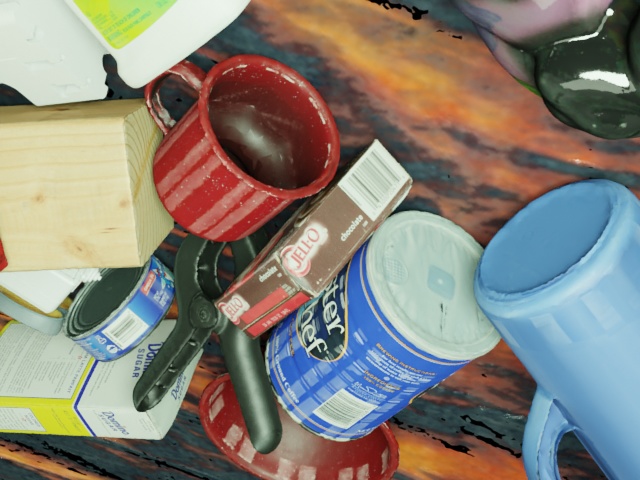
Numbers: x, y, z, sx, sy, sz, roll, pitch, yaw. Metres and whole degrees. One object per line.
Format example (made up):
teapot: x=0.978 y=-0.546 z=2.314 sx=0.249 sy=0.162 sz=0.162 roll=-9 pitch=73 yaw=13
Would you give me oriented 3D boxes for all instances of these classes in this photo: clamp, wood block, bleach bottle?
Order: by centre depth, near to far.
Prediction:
bleach bottle: x=-0.145 y=-0.199 z=0.541 sx=0.103 sy=0.068 sz=0.250 roll=-26 pitch=118 yaw=37
wood block: x=-0.205 y=-0.034 z=0.662 sx=0.206 sy=0.090 sz=0.090 roll=-3 pitch=105 yaw=6
clamp: x=-0.077 y=0.054 z=0.724 sx=0.120 sy=0.171 sz=0.039 roll=2 pitch=179 yaw=25

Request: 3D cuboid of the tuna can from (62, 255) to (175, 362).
tuna can: x=-0.145 y=0.046 z=0.776 sx=0.086 sy=0.086 sz=0.033 roll=-22 pitch=124 yaw=37

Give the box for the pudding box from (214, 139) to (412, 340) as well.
pudding box: x=-0.004 y=0.001 z=0.640 sx=0.039 sy=0.113 sz=0.090 roll=47 pitch=146 yaw=-5

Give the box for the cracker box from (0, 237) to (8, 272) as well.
cracker box: x=-0.280 y=-0.064 z=0.574 sx=0.164 sy=0.072 sz=0.214 roll=-11 pitch=101 yaw=3

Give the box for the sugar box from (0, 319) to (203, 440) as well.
sugar box: x=-0.190 y=0.109 z=0.853 sx=0.176 sy=0.093 sz=0.048 roll=0 pitch=135 yaw=22

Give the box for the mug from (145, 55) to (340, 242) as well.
mug: x=-0.057 y=-0.058 z=0.635 sx=0.117 sy=0.093 sz=0.082 roll=41 pitch=139 yaw=-10

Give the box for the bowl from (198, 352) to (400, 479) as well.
bowl: x=-0.011 y=0.133 z=0.834 sx=0.162 sy=0.055 sz=0.162 roll=11 pitch=137 yaw=11

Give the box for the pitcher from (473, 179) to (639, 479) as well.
pitcher: x=0.194 y=0.089 z=0.647 sx=0.145 sy=0.149 sz=0.242 roll=-24 pitch=119 yaw=38

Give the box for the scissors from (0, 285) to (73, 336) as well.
scissors: x=-0.266 y=0.023 z=0.842 sx=0.202 sy=0.016 sz=0.096 roll=29 pitch=-175 yaw=27

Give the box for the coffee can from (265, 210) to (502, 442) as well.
coffee can: x=0.040 y=0.059 z=0.703 sx=0.102 sy=0.102 sz=0.141 roll=32 pitch=137 yaw=-12
